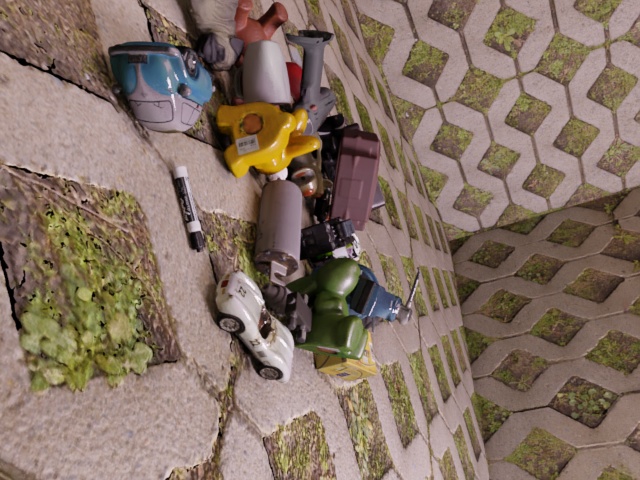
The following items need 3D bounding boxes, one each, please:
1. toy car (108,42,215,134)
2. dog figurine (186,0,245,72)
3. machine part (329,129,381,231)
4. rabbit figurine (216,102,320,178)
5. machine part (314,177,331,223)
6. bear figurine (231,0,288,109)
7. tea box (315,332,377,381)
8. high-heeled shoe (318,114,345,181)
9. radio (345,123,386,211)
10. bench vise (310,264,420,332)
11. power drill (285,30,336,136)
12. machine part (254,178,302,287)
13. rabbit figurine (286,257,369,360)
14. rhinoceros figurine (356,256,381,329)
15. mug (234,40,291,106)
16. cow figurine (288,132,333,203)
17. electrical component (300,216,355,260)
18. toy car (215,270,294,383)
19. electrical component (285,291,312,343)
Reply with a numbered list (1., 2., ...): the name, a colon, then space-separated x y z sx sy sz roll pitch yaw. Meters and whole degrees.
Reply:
1. toy car: -0.203 -0.191 0.702 0.161 0.109 0.102 5 91 -82
2. dog figurine: -0.156 -0.399 0.897 0.190 0.172 0.121 59 33 -17
3. machine part: 0.074 -0.132 1.162 0.201 0.087 0.200 -88 -174 -72
4. rabbit figurine: -0.090 -0.174 0.945 0.173 0.162 0.122 71 -5 -73
5. machine part: 0.006 -0.100 1.250 0.139 0.039 0.084 -87 178 -55
6. bear figurine: -0.120 -0.340 1.011 0.120 0.132 0.196 2 64 -36
7. tea box: 0.050 0.220 1.076 0.169 0.068 0.098 40 36 -55
8. high-heeled shoe: 0.029 -0.210 1.283 0.249 0.086 0.145 -172 -115 -86
9. radio: 0.086 -0.183 1.434 0.229 0.073 0.131 71 -17 -5
10. bench vise: 0.100 0.117 1.097 0.240 0.224 0.129 33 67 -63
11. power drill: -0.026 -0.302 1.064 0.232 0.086 0.207 -50 143 -54
12. machine part: -0.072 -0.022 0.935 0.079 0.079 0.243 55 27 -42
13. rabbit figurine: 0.017 0.113 0.948 0.121 0.159 0.170 46 51 -56
14. rhinoceros figurine: 0.080 0.120 1.255 0.112 0.073 0.190 7 68 -58
15. mug: -0.103 -0.288 0.939 0.081 0.110 0.107 -14 107 -51
16. cow figurine: -0.031 -0.168 1.172 0.127 0.085 0.195 48 29 -39
17. electrical component: -0.002 -0.003 1.024 0.115 0.134 0.058 -32 104 -72
18. toy car: -0.089 0.131 0.785 0.073 0.056 0.201 -83 150 -50
19. electrical component: -0.035 0.114 0.855 0.094 0.021 0.063 -85 153 -48
